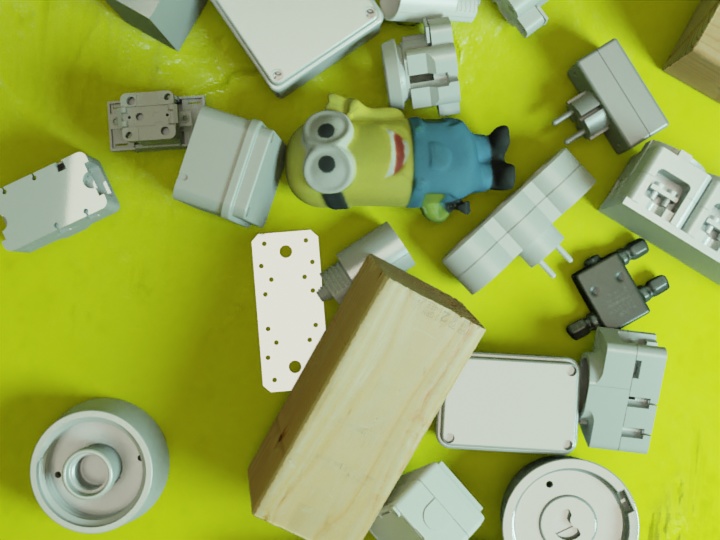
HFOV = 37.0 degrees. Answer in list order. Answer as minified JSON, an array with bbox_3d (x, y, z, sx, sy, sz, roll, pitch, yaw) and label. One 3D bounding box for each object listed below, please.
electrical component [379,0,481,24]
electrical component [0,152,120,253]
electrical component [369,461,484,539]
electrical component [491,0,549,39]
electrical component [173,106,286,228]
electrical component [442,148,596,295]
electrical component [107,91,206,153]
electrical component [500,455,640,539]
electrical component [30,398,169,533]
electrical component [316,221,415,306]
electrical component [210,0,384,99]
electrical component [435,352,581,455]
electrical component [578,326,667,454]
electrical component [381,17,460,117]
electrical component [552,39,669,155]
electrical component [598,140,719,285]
[{"bbox_3d":[0.062,-0.224,0.882,0.081,0.043,0.043,-2,89,-24],"label":"electrical component"},{"bbox_3d":[-0.250,-0.054,0.879,0.089,0.055,0.050,-25,89,0],"label":"electrical component"},{"bbox_3d":[0.048,0.198,0.864,0.061,0.096,0.061,-41,89,-28],"label":"electrical component"},{"bbox_3d":[0.136,-0.239,0.881,0.057,0.058,0.078,-37,89,2],"label":"electrical component"},{"bbox_3d":[-0.099,-0.078,0.851,0.057,0.113,0.078,18,89,3],"label":"electrical component"},{"bbox_3d":[0.141,-0.027,0.880,0.138,0.052,0.073,-43,89,-1],"label":"electrical component"},{"bbox_3d":[-0.167,-0.121,0.877,0.081,0.064,0.042,-4,90,0],"label":"electrical component"},{"bbox_3d":[0.165,0.202,0.872,0.108,0.060,0.108,0,89,0],"label":"electrical component"},{"bbox_3d":[-0.214,0.161,0.874,0.108,0.060,0.108,0,89,0],"label":"electrical component"},{"bbox_3d":[0.000,0.000,0.884,0.081,0.043,0.043,-33,89,0],"label":"electrical component"},{"bbox_3d":[-0.054,-0.215,0.881,0.109,0.056,0.108,-34,89,0],"label":"electrical component"},{"bbox_3d":[0.119,0.106,0.876,0.113,0.057,0.078,3,89,0],"label":"electrical component"},{"bbox_3d":[0.207,0.096,0.869,0.056,0.050,0.089,7,106,0],"label":"electrical component"},{"bbox_3d":[0.049,-0.162,0.877,0.057,0.058,0.078,-9,122,1],"label":"electrical component"},{"bbox_3d":[0.195,-0.132,0.884,0.076,0.047,0.083,-32,89,0],"label":"electrical component"},{"bbox_3d":[0.279,-0.038,0.861,0.150,0.089,0.061,32,90,1],"label":"electrical component"}]
